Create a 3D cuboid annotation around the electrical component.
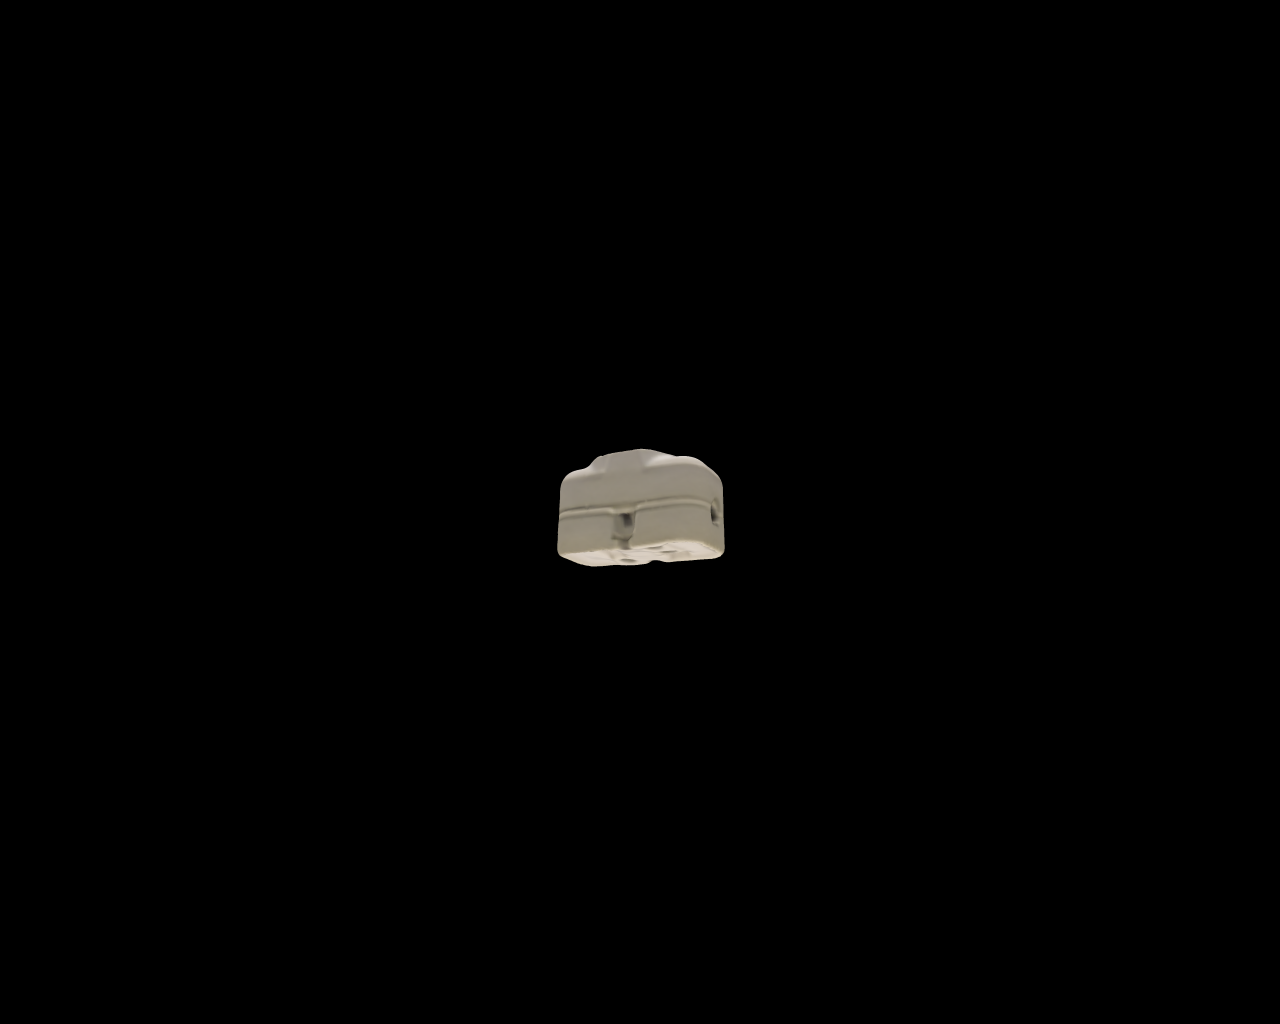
[{"bbox_3d":[0.001,-0.003,0.650,0.095,0.059,0.053,-6,-15,22],"label":"electrical component"}]
